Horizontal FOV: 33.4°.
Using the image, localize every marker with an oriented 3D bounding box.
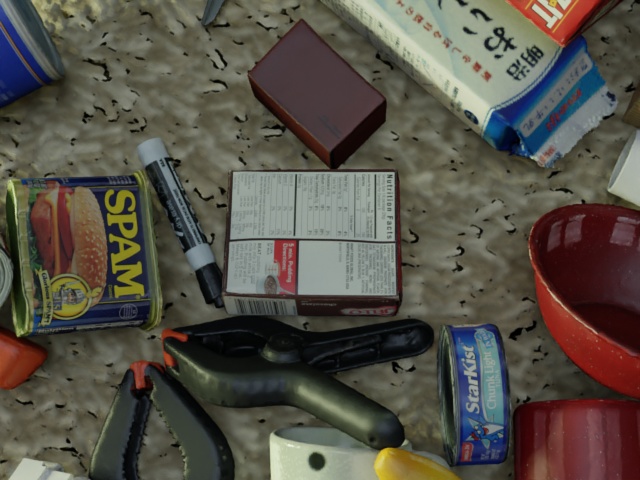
[{"bbox_3d":[-0.089,-0.011,0.704,0.020,0.020,0.121,-26,81,-1],"label":"marker"}]

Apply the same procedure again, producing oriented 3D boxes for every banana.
[{"bbox_3d":[0.087,0.197,0.609,0.069,0.037,0.198,-17,111,-2],"label":"banana"}]

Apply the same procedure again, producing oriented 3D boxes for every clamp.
[{"bbox_3d":[-0.084,0.179,0.662,0.165,0.036,0.210,-6,79,11],"label":"clamp"},{"bbox_3d":[-0.017,0.082,0.646,0.171,0.120,0.039,-1,111,7],"label":"clamp"}]

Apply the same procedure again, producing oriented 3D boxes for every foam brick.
[{"bbox_3d":[-0.002,-0.093,0.696,0.053,0.051,0.078,-44,82,-4],"label":"foam brick"}]

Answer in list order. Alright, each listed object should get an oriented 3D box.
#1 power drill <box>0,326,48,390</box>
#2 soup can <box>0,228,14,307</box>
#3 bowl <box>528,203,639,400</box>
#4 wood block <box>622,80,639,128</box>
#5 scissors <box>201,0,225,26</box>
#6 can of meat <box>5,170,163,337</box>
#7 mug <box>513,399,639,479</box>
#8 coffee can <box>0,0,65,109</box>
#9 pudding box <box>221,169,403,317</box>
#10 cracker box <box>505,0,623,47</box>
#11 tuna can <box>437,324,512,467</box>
[{"bbox_3d":[-0.249,0.137,0.670,0.184,0.057,0.187,26,83,6],"label":"power drill"},{"bbox_3d":[-0.231,-0.001,0.660,0.068,0.068,0.102,-35,40,-3],"label":"soup can"},{"bbox_3d":[0.193,0.045,0.637,0.162,0.162,0.055,21,125,6],"label":"bowl"},{"bbox_3d":[0.281,-0.160,0.672,0.090,0.091,0.206,25,83,6],"label":"wood block"},{"bbox_3d":[-0.019,-0.238,0.737,0.096,0.016,0.202,8,82,4],"label":"scissors"},{"bbox_3d":[-0.150,0.009,0.669,0.083,0.058,0.102,-3,79,-24],"label":"can of meat"},{"bbox_3d":[0.168,0.137,0.629,0.117,0.093,0.081,-5,75,21],"label":"mug"},{"bbox_3d":[-0.252,-0.118,0.687,0.140,0.103,0.103,-28,81,-2],"label":"coffee can"},{"bbox_3d":[-0.004,0.001,0.681,0.113,0.039,0.090,1,67,1],"label":"pudding box"},{"bbox_3d":[0.117,-0.230,0.662,0.214,0.072,0.163,43,43,8],"label":"cracker box"},{"bbox_3d":[0.092,0.093,0.645,0.034,0.086,0.086,-2,81,0],"label":"tuna can"}]
